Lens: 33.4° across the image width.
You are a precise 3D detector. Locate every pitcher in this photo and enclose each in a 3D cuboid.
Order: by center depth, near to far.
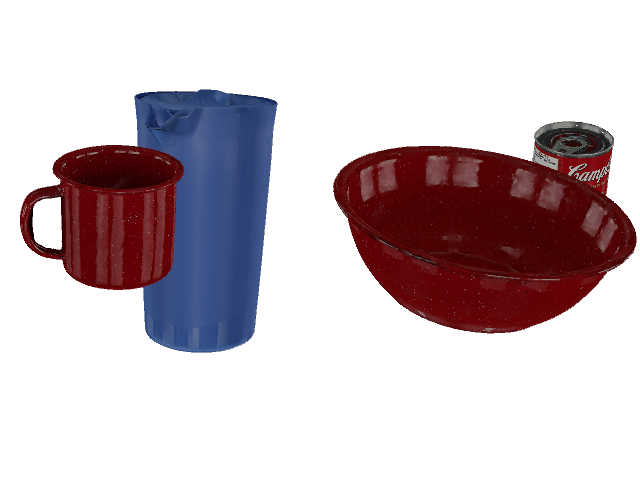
[{"bbox_3d":[-0.107,-0.024,1.033,0.149,0.243,0.145,-2,15,-19],"label":"pitcher"}]

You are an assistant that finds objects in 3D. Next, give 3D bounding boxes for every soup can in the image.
[{"bbox_3d":[0.221,-0.046,0.952,0.068,0.102,0.068,-1,30,0],"label":"soup can"}]

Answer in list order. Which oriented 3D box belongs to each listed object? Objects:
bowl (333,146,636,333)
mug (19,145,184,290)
[{"bbox_3d":[0.084,0.004,0.579,0.162,0.055,0.162,6,26,-3],"label":"bowl"},{"bbox_3d":[-0.158,-0.015,0.775,0.117,0.081,0.093,-7,27,-25],"label":"mug"}]
